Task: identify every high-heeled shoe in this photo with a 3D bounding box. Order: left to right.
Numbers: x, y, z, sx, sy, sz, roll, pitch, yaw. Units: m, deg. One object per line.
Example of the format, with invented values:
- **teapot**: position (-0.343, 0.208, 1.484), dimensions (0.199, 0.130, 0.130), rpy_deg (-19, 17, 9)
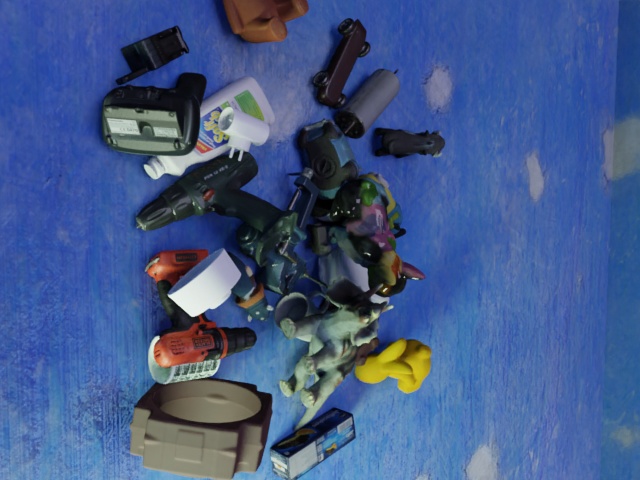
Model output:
- **high-heeled shoe**: position (0.042, -0.011, 1.185), dimensions (0.248, 0.086, 0.145), rpy_deg (12, 116, -27)

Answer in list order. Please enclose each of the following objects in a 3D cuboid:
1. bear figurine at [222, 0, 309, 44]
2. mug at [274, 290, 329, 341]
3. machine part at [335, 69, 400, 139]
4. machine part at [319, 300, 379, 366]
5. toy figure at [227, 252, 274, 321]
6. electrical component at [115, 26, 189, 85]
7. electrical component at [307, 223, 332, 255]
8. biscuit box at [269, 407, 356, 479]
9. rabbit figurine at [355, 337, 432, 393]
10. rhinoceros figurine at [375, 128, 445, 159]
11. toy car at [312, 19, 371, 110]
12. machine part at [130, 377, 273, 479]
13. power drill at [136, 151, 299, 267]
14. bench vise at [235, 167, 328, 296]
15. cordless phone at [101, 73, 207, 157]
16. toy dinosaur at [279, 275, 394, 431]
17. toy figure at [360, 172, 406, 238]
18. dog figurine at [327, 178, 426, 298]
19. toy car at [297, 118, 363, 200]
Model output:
- **bear figurine**: position (-0.129, -0.447, 0.930), dimensions (0.120, 0.132, 0.195), rpy_deg (-57, 134, -30)
- **mug**: position (-0.025, 0.155, 1.100), dimensions (0.109, 0.081, 0.107), rpy_deg (-49, 137, -6)
- **machine part**: position (0.108, -0.306, 1.203), dimensions (0.243, 0.079, 0.079), rpy_deg (-54, 126, -29)
- **machine part**: position (0.065, 0.199, 1.210), dimensions (0.179, 0.056, 0.179), rpy_deg (-2, 93, -43)
- **toy figure**: position (-0.139, 0.089, 0.998), dimensions (0.154, 0.064, 0.058), rpy_deg (56, 45, -30)
- **electrical component**: position (-0.273, -0.286, 0.837), dimensions (0.119, 0.075, 0.047), rpy_deg (-39, 119, -32)
- **electrical component**: position (-0.002, -0.003, 1.106), dimensions (0.021, 0.094, 0.063), rpy_deg (-9, 100, -22)
- **biscuit box**: position (-0.011, 0.431, 1.147), dimensions (0.202, 0.063, 0.059), rpy_deg (-17, 104, -43)
- **rabbit figurine**: position (0.171, 0.297, 1.261), dimensions (0.173, 0.162, 0.122), rpy_deg (-4, 68, -17)
- **rhinoceros figurine**: position (0.218, -0.236, 1.292), dimensions (0.190, 0.112, 0.073), rpy_deg (-4, 93, -36)
- **toy car**: position (0.045, -0.378, 1.152), dimensions (0.089, 0.053, 0.202), rpy_deg (35, 73, -45)
- **machine part**: position (-0.182, 0.291, 0.853), dimensions (0.201, 0.201, 0.087), rpy_deg (8, 96, 0)
- **power drill**: position (-0.156, -0.043, 0.896), dimensions (0.232, 0.207, 0.085), rpy_deg (-46, 156, -32)
- **bench vise**: position (-0.057, -0.020, 1.036), dimensions (0.223, 0.129, 0.240), rpy_deg (36, 73, -42)
- **cordless phone**: position (-0.257, -0.221, 0.855), dimensions (0.088, 0.147, 0.184), rpy_deg (95, -1, -48)
- **toy dinosaur**: position (0.024, 0.220, 1.055), dimensions (0.192, 0.131, 0.404), rpy_deg (-22, 144, -28)
- **toy figure**: position (0.137, -0.075, 1.246), dimensions (0.089, 0.082, 0.180), rpy_deg (-50, 127, -32)
- **dog figurine**: position (0.113, 0.001, 1.036), dimensions (0.108, 0.219, 0.191), rpy_deg (-7, 124, -31)
- **toy car**: position (0.023, -0.171, 1.124), dimensions (0.161, 0.109, 0.103), rpy_deg (69, 25, -8)
